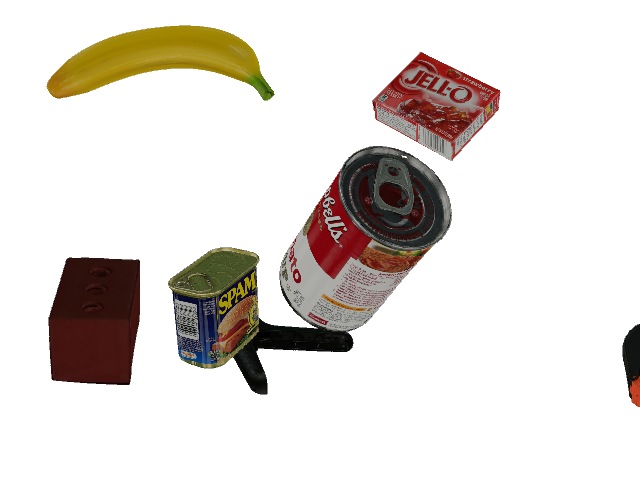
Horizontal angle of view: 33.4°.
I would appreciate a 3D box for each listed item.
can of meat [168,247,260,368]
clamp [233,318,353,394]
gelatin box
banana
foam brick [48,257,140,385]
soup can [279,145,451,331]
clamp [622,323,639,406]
[{"bbox_3d":[-0.101,0.066,1.051,0.058,0.084,0.101,11,27,25],"label":"can of meat"},{"bbox_3d":[-0.090,0.118,1.234,0.210,0.036,0.164,14,21,29],"label":"clamp"},{"bbox_3d":[0.103,-0.121,0.950,0.089,0.073,0.030,32,-25,25],"label":"gelatin box"},{"bbox_3d":[-0.140,-0.159,0.943,0.197,0.069,0.037,-1,-33,-4],"label":"banana"},{"bbox_3d":[-0.150,0.053,0.718,0.053,0.051,0.078,3,29,-6],"label":"foam brick"},{"bbox_3d":[0.024,0.002,0.622,0.068,0.068,0.102,0,-31,-25],"label":"soup can"},{"bbox_3d":[0.318,0.079,0.959,0.171,0.039,0.120,-33,36,-25],"label":"clamp"}]
